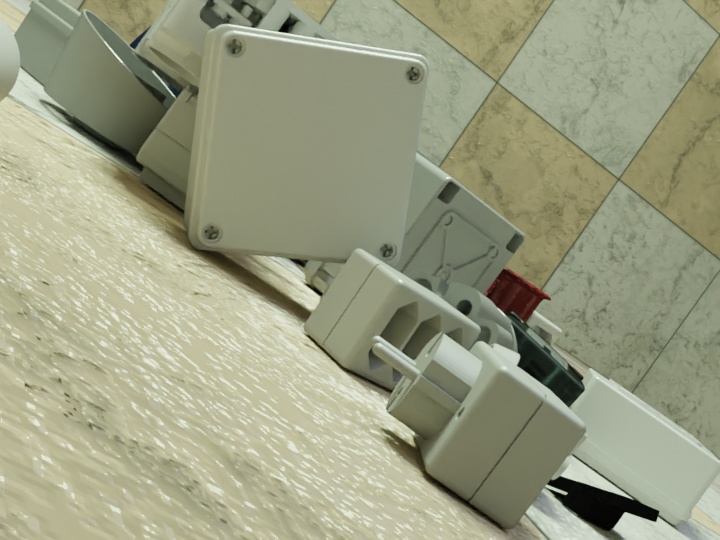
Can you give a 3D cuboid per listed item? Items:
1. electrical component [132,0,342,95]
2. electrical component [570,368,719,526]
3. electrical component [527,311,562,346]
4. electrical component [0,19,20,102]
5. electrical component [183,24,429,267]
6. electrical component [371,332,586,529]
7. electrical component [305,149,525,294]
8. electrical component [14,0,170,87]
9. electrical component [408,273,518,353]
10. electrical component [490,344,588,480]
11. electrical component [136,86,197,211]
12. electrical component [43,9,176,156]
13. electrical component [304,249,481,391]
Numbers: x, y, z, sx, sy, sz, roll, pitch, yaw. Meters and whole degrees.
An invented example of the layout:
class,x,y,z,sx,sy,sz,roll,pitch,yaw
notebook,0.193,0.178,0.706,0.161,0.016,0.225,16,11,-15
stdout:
class,x,y,z,sx,sy,sz,roll,pitch,yaw
electrical component,-0.073,-0.126,0.654,0.105,0.060,0.186,36,-2,-18
electrical component,0.199,0.125,0.785,0.109,0.056,0.109,35,4,10
electrical component,0.112,0.052,0.888,0.047,0.065,0.077,31,6,-43
electrical component,-0.162,-0.081,0.416,0.044,0.044,0.065,34,9,-9
electrical component,-0.029,-0.062,0.547,0.109,0.108,0.056,6,10,-16
electrical component,0.036,0.049,0.408,0.077,0.047,0.065,36,3,-4
electrical component,0.037,-0.010,0.699,0.056,0.108,0.109,41,7,40
electrical component,-0.206,-0.155,0.816,0.113,0.057,0.078,37,5,37
electrical component,0.048,0.038,0.568,0.078,0.058,0.057,16,-9,36
electrical component,0.069,0.068,0.499,0.055,0.048,0.066,42,4,1
electrical component,-0.085,-0.057,0.656,0.062,0.061,0.096,35,-2,17
electrical component,-0.154,-0.114,0.700,0.099,0.064,0.099,34,4,-3
electrical component,0.006,0.020,0.523,0.066,0.047,0.077,30,5,-43
